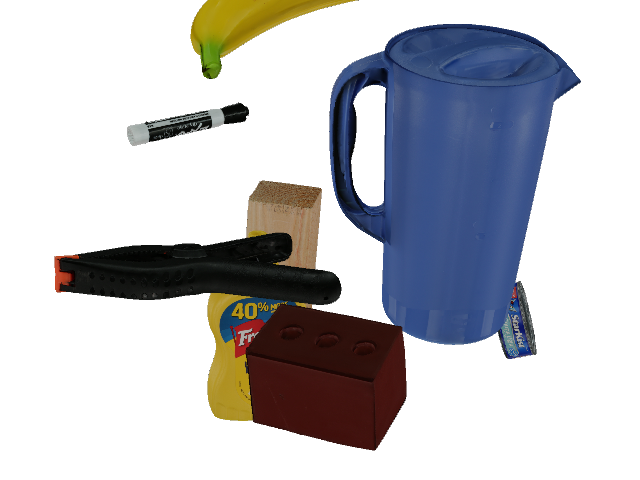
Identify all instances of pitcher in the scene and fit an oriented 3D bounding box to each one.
[{"bbox_3d":[0.099,-0.042,0.852,0.149,0.243,0.144,24,36,33],"label":"pitcher"}]

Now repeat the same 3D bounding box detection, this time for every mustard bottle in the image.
[{"bbox_3d":[-0.062,0.081,1.049,0.096,0.192,0.058,-3,22,-13],"label":"mustard bottle"}]

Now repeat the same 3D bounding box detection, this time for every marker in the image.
[{"bbox_3d":[-0.123,-0.111,1.008,0.120,0.020,0.020,-16,7,-26],"label":"marker"}]

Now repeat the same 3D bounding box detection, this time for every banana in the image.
[{"bbox_3d":[-0.007,-0.149,0.655,0.197,0.070,0.037,-29,-28,-26],"label":"banana"}]

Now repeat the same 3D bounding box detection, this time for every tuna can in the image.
[{"bbox_3d":[0.220,0.091,1.216,0.034,0.086,0.086,-13,-3,14],"label":"tuna can"}]

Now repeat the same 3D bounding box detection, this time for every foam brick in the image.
[{"bbox_3d":[0.004,0.076,0.603,0.078,0.051,0.053,9,31,20],"label":"foam brick"}]

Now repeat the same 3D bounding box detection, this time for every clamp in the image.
[{"bbox_3d":[-0.094,0.024,0.817,0.209,0.036,0.165,-3,12,-21],"label":"clamp"}]

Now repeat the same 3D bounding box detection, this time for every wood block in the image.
[{"bbox_3d":[-0.056,0.031,1.493,0.090,0.206,0.090,8,22,6],"label":"wood block"}]
